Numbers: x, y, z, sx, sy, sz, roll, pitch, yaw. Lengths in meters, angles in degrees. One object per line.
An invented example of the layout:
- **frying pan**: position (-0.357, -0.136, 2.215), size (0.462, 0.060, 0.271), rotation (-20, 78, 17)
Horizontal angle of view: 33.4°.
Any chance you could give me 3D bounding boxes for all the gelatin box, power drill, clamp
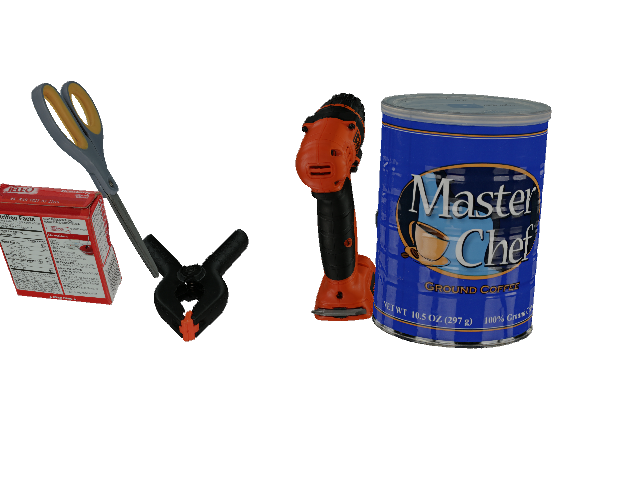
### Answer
- **gelatin box**: position (-0.184, 0.003, 0.749), size (0.073, 0.089, 0.030), rotation (5, 44, 9)
- **power drill**: position (0.019, -0.033, 0.997), size (0.057, 0.188, 0.184), rotation (-3, 23, 12)
- **clamp**: position (-0.130, 0.041, 1.163), size (0.120, 0.039, 0.171), rotation (-13, 40, -4)

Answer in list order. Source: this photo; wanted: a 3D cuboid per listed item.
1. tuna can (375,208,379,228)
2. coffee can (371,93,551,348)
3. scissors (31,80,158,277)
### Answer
- **tuna can**: position (0.105, -0.017, 1.225), size (0.086, 0.086, 0.033), rotation (0, 35, 48)
- **coffee can**: position (0.086, -0.016, 0.664), size (0.103, 0.140, 0.103), rotation (2, 14, -1)
- **scissors**: position (-0.198, -0.066, 0.989), size (0.016, 0.201, 0.096), rotation (-23, 27, 19)
